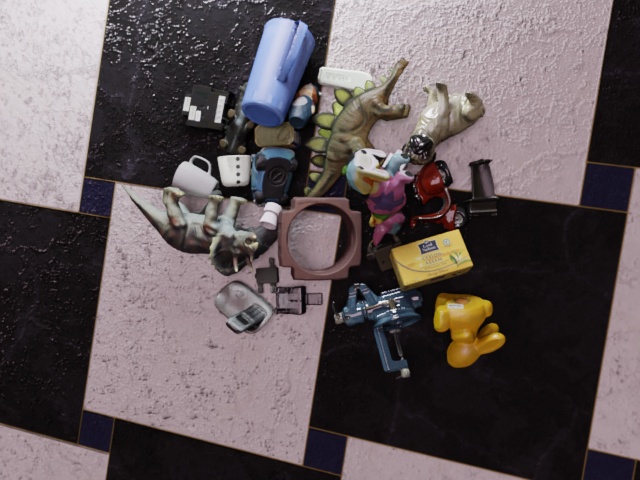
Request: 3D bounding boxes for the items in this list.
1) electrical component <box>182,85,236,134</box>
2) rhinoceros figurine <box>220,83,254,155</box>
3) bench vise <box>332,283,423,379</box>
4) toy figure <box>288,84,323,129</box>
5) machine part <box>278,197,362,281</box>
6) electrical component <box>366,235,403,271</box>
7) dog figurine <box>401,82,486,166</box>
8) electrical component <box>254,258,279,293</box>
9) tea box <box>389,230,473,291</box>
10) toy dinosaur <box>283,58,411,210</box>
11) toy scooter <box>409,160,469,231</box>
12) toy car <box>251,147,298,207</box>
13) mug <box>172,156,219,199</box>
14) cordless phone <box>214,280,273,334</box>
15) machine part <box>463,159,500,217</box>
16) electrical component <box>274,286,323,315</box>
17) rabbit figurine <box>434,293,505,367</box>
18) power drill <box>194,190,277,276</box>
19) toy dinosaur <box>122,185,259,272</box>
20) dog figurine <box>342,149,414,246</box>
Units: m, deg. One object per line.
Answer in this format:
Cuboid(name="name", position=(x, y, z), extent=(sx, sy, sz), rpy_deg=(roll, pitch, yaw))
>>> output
Cuboid(name="electrical component", position=(-0.302, -0.348, 1.433), extent=(0.134, 0.058, 0.114), rpy_deg=(13, 91, 13))
Cuboid(name="rhinoceros figurine", position=(-0.199, -0.309, 1.389), extent=(0.073, 0.112, 0.190), rpy_deg=(19, 106, -4))
Cuboid(name="bench vise", position=(0.151, 0.214, 1.286), extent=(0.224, 0.128, 0.240), rpy_deg=(-11, 68, -6))
Cuboid(name="toy figure", position=(-0.036, -0.342, 1.340), extent=(0.064, 0.057, 0.154), rpy_deg=(20, 55, -3))
Cuboid(name="machine part", position=(-0.003, -0.004, 1.316), extent=(0.201, 0.087, 0.200), rpy_deg=(-1, 93, -10))
Cuboid(name="electrical component", position=(0.166, 0.029, 1.335), extent=(0.102, 0.045, 0.078), rpy_deg=(-27, 113, 14))
Cuboid(name="dog figurine", position=(0.295, -0.255, 1.270), extent=(0.172, 0.121, 0.190), rpy_deg=(15, 96, -3))
Cuboid(name="electrical component", position=(-0.141, 0.093, 1.412), extent=(0.063, 0.021, 0.094), rpy_deg=(-2, 89, 13))
Cuboid(name="tea box", position=(0.260, 0.049, 1.269), extent=(0.170, 0.068, 0.098), rpy_deg=(-18, 72, -3))
Cuboid(name="toy dinosaur", position=(0.072, -0.246, 1.331), extent=(0.199, 0.105, 0.471), rpy_deg=(34, 100, 18))
Cuboid(name="toy scooter", position=(0.267, -0.095, 1.297), extent=(0.135, 0.075, 0.183), rpy_deg=(-20, 90, 13))
Cuboid(name="toy car", position=(-0.127, -0.167, 1.371), extent=(0.109, 0.103, 0.161), rpy_deg=(1, 114, -24))
Cuboid(name="mug", position=(-0.321, -0.162, 1.431), extent=(0.107, 0.081, 0.109), rpy_deg=(25, 89, 1))
Cuboid(name="cordless phone", position=(-0.214, 0.179, 1.345), extent=(0.147, 0.184, 0.088), rpy_deg=(39, 102, 10))
Cuboid(name="machine part", position=(0.385, -0.124, 1.284), extent=(0.084, 0.039, 0.138), rpy_deg=(-1, 88, 5))
Cuboid(name="electrical component", position=(-0.056, 0.155, 1.380), extent=(0.119, 0.047, 0.074), rpy_deg=(2, 91, 14))
Cuboid(name="rabbit figurine", position=(0.346, 0.219, 1.271), extent=(0.162, 0.122, 0.173), rpy_deg=(0, 103, 3))
Cuboid(name="power drill", position=(-0.219, -0.035, 1.408), extent=(0.207, 0.086, 0.232), rpy_deg=(43, 98, 3))
Cuboid(name="toy dinosaur", position=(-0.312, -0.027, 1.334), extent=(0.405, 0.131, 0.192), rpy_deg=(9, 94, 17))
Cuboid(name="dog figurine", position=(0.131, -0.093, 1.261), extent=(0.191, 0.108, 0.219), rpy_deg=(4, 131, -13))
